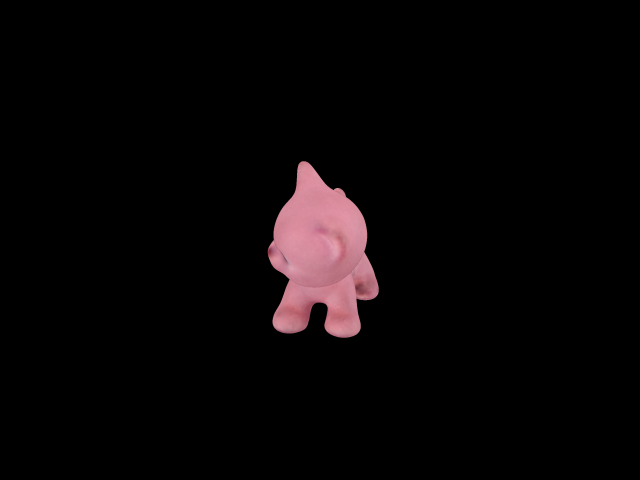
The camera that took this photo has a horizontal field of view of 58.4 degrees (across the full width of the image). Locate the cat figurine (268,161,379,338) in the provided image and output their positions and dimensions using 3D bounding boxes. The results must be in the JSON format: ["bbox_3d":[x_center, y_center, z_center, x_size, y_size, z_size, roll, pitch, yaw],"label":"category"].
[{"bbox_3d":[0.004,0.001,0.400,0.067,0.118,0.128,4,19,12],"label":"cat figurine"}]
